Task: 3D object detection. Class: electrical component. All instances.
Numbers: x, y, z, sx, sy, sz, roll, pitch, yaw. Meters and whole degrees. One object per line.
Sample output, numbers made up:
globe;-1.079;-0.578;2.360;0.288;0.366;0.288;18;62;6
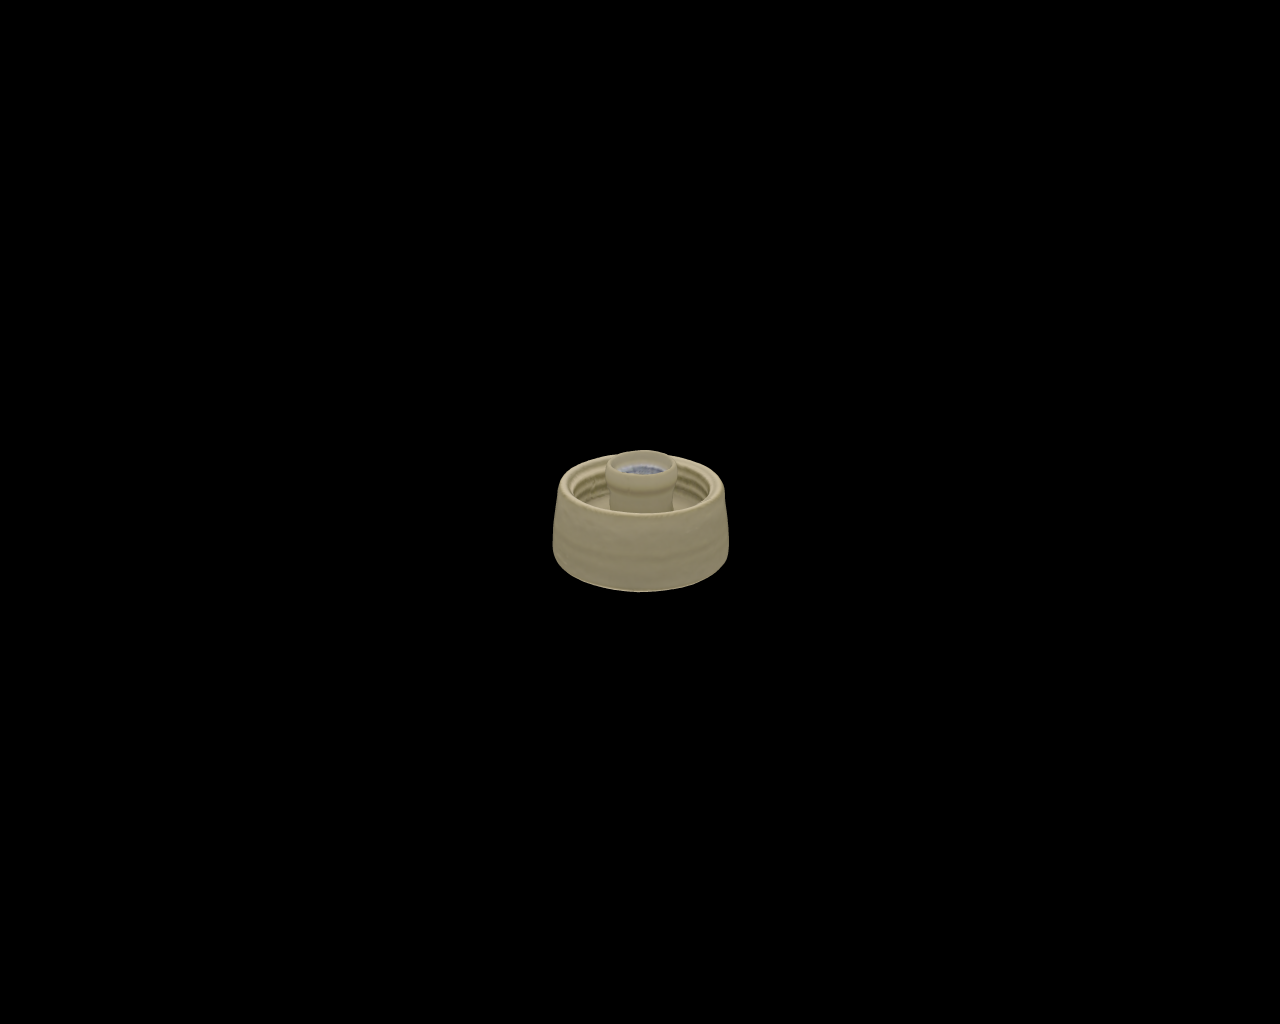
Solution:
electrical component;0.001;-0.003;0.650;0.108;0.060;0.108;0;24;0
